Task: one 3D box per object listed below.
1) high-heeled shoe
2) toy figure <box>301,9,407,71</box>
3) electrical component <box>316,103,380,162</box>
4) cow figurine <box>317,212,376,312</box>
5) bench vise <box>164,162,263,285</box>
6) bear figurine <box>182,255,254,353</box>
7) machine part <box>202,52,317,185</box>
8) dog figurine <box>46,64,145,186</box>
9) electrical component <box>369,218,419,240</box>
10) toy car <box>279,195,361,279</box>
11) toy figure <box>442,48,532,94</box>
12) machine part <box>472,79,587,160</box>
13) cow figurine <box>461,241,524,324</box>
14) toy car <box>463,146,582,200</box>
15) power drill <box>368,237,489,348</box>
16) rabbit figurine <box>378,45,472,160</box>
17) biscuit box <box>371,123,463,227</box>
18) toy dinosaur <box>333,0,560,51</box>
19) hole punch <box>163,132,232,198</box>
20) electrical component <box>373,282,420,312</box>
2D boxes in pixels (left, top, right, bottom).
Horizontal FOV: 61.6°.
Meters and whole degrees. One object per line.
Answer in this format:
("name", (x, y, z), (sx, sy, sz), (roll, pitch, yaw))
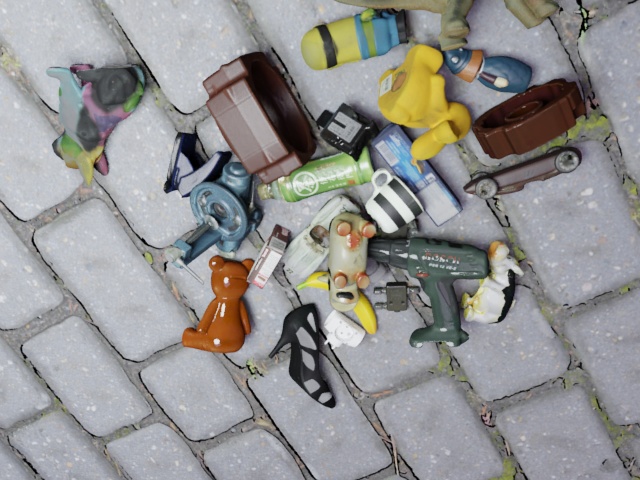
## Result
("high-heeled shoe", (-0.006, 0.250, 1.159), (0.145, 0.086, 0.248), (-47, 120, -10))
("toy figure", (0.056, -0.338, 0.901), (0.180, 0.089, 0.082), (-8, 102, 12))
("electrical component", (0.039, -0.199, 0.949), (0.119, 0.047, 0.075), (41, 95, 24))
("cow figurine", (0.045, 0.043, 0.993), (0.085, 0.127, 0.194), (-1, 110, -10))
("bench vise", (-0.193, -0.020, 0.962), (0.129, 0.240, 0.223), (36, 135, 4))
("bear figurine", (-0.205, 0.131, 1.111), (0.132, 0.120, 0.195), (-4, 84, 51))
("machine part", (-0.098, -0.206, 0.909), (0.087, 0.201, 0.200), (-26, 106, 19))
("dog figurine", (-0.411, -0.214, 1.001), (0.192, 0.108, 0.219), (2, 115, 3))
("electrical component", (0.139, -0.020, 1.034), (0.102, 0.045, 0.078), (7, 110, 5))
("toy car", (-0.002, -0.003, 1.052), (0.073, 0.056, 0.201), (40, 110, -9))
("toy figure", (0.276, -0.288, 0.905), (0.155, 0.064, 0.057), (16, 113, 2))
("machine part", (0.339, -0.197, 0.879), (0.179, 0.179, 0.056), (-28, 107, 16))
("cow figurine", (0.345, 0.086, 1.036), (0.098, 0.068, 0.167), (15, 115, -5))
("toy car", (0.356, -0.114, 0.947), (0.202, 0.089, 0.053), (-20, 104, 13))
("power drill", (0.199, 0.095, 1.015), (0.232, 0.086, 0.207), (-2, 97, 16))
("rabbit figurine", (0.193, -0.217, 0.902), (0.173, 0.162, 0.122), (24, 140, -31))
("biscuit box", (0.177, -0.122, 0.982), (0.059, 0.063, 0.202), (-36, 102, 18))
("toy dinosaur", (0.204, -0.402, 0.830), (0.472, 0.105, 0.198), (-13, 91, -6))
("hole punch", (-0.225, -0.131, 0.997), (0.092, 0.142, 0.115), (18, 100, -4))
("electrical component", (0.157, 0.117, 1.097), (0.094, 0.021, 0.063), (-4, 110, 8))
